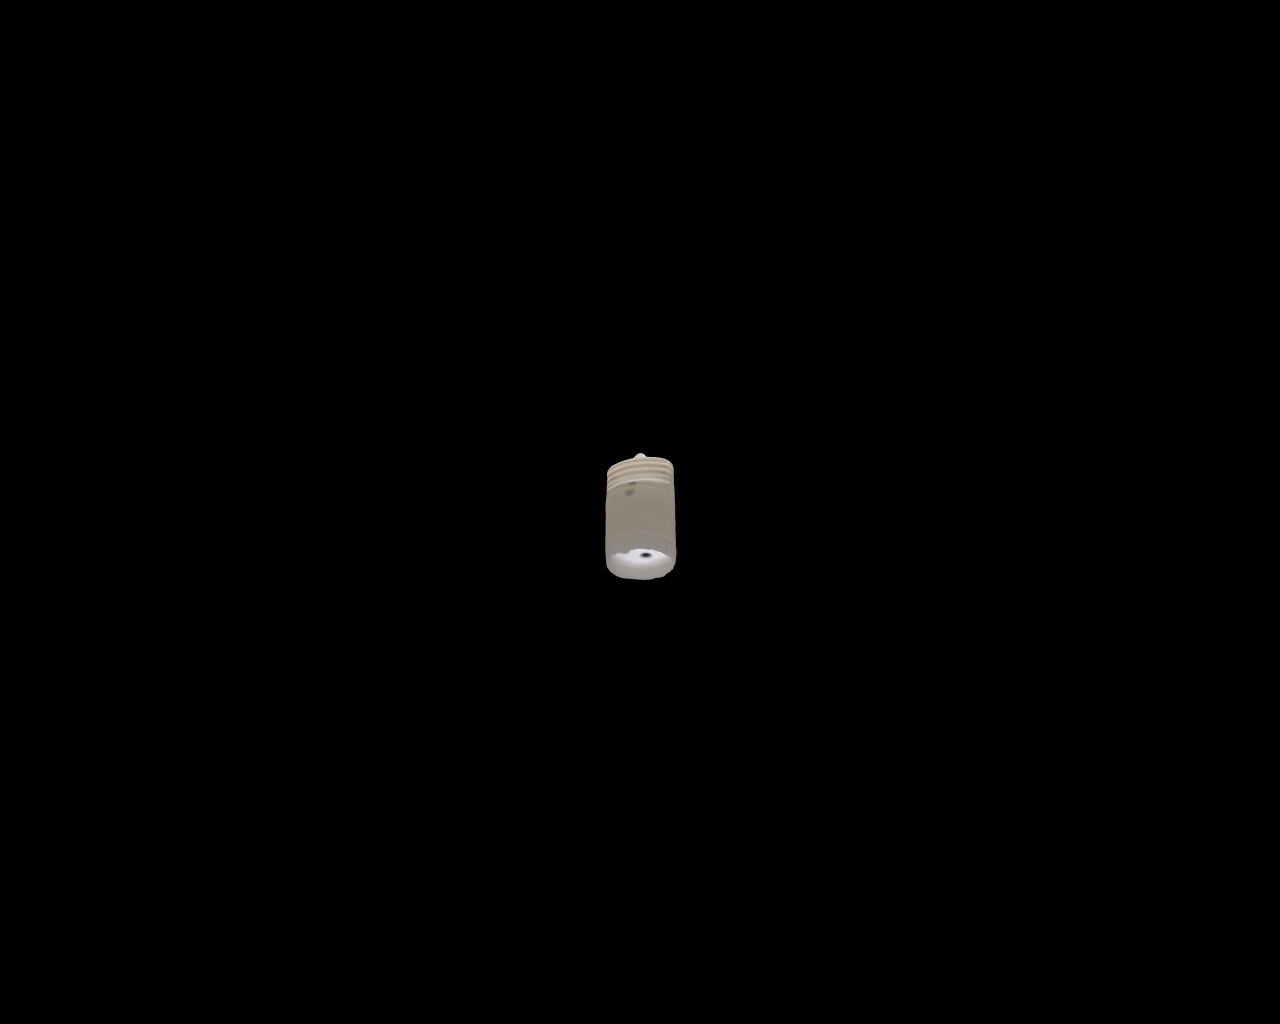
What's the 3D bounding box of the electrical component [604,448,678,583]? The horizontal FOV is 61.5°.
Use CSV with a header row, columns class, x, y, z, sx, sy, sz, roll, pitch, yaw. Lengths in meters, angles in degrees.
class,x,y,z,sx,sy,sz,roll,pitch,yaw
electrical component,0.001,-0.003,0.650,0.043,0.081,0.043,0,-30,0
